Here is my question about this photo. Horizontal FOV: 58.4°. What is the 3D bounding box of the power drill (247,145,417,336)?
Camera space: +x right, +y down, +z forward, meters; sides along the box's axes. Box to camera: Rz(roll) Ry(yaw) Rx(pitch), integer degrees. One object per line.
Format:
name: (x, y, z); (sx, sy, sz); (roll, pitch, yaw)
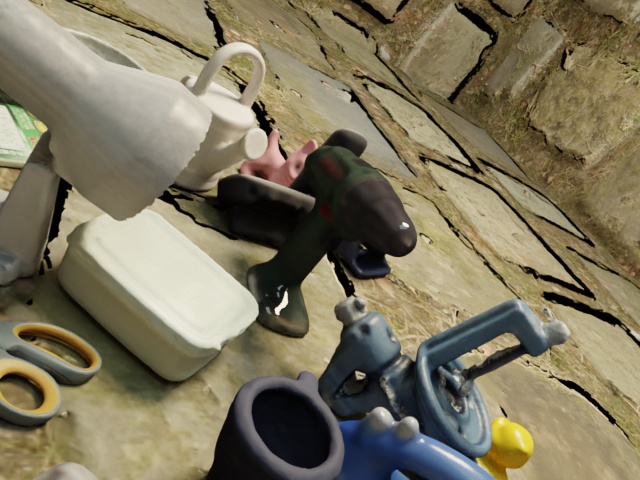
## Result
power drill: (0.006, 0.002, 0.627); (0.076, 0.208, 0.229); (22, 29, -29)

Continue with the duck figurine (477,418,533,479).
duck figurine: (0.192, 0.237, 0.616); (0.077, 0.086, 0.104); (34, 25, -8)

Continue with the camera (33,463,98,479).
camera: (-0.127, 0.193, 0.258); (0.143, 0.100, 0.137); (42, 25, 11)

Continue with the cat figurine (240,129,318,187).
cat figurine: (-0.042, -0.112, 0.865); (0.127, 0.117, 0.067); (46, 26, 17)

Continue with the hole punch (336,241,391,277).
hole punch: (0.077, -0.007, 0.874); (0.109, 0.091, 0.101); (-2, 45, -54)

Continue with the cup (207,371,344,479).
cup: (-0.040, 0.158, 0.436); (0.092, 0.095, 0.118); (36, 25, -4)

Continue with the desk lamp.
desk lamp: (-0.219, -0.069, 0.448); (0.204, 0.213, 0.117); (24, 28, -26)

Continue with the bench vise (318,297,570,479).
bench vise: (0.111, 0.121, 0.550); (0.208, 0.219, 0.121); (33, 25, -8)

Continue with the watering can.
watering can: (-0.131, -0.162, 0.743); (0.173, 0.194, 0.101); (41, 25, 8)

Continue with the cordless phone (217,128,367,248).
cordless phone: (-0.035, -0.086, 0.750); (0.148, 0.185, 0.094); (15, 33, -39)

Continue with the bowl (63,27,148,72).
bowl: (-0.292, -0.193, 0.728); (0.168, 0.074, 0.167); (30, 26, -16)

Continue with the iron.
iron: (0.080, 0.212, 0.446); (0.258, 0.141, 0.119); (41, 25, 8)
